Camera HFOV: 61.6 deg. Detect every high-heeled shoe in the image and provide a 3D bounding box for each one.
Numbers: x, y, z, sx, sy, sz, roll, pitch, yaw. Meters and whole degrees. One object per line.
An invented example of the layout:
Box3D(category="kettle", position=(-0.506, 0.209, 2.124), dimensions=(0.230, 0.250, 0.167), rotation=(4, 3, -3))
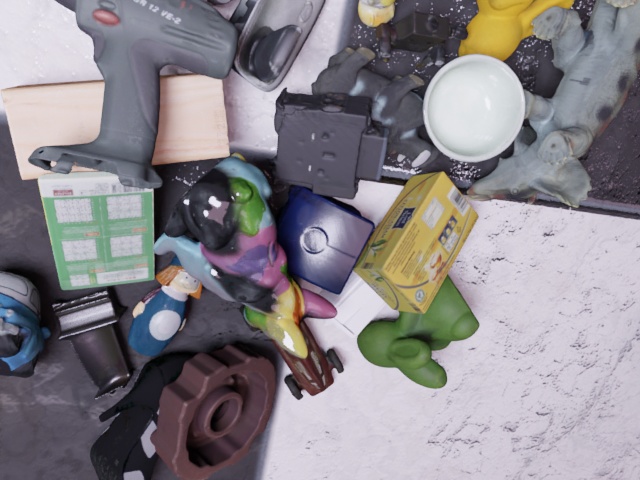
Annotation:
Box3D(category="high-heeled shoe", position=(-0.228, 0.264, 0.734), dimensions=(0.145, 0.086, 0.248), rotation=(-27, 138, -42))

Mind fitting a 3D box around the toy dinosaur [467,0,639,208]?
Box3D(category="toy dinosaur", position=(0.340, -0.201, 0.687), dimensions=(0.192, 0.131, 0.404), rotation=(4, 118, -52))

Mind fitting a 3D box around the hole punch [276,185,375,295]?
Box3D(category="hole punch", position=(-0.001, -0.002, 0.697), dimensions=(0.116, 0.092, 0.142), rotation=(22, 102, -20))

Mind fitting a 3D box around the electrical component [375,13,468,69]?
Box3D(category="electrical component", position=(0.120, -0.243, 0.663), dimensions=(0.102, 0.078, 0.045), rotation=(-1, 95, -30))

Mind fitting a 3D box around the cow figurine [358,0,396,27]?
Box3D(category="cow figurine", position=(0.060, -0.324, 0.604), dimensions=(0.068, 0.098, 0.167), rotation=(-34, 121, -10))

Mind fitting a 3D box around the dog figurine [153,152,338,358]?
Box3D(category="dog figurine", position=(-0.066, 0.030, 0.615), dimensions=(0.219, 0.191, 0.108), rotation=(42, 50, -4))

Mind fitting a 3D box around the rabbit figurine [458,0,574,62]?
Box3D(category="rabbit figurine", position=(0.226, -0.303, 0.677), dimensions=(0.162, 0.122, 0.173), rotation=(-13, 125, -25))

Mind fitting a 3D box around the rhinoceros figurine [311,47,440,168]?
Box3D(category="rhinoceros figurine", position=(0.079, -0.161, 0.678), dimensions=(0.190, 0.073, 0.112), rotation=(29, 95, -25))

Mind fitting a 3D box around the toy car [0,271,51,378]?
Box3D(category="toy car", position=(-0.359, 0.085, 0.590), dimensions=(0.109, 0.161, 0.103), rotation=(15, 58, -14))

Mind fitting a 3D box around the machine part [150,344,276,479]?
Box3D(category="machine part", position=(-0.135, 0.222, 0.705), dimensions=(0.179, 0.056, 0.179), rotation=(-27, 128, -41))

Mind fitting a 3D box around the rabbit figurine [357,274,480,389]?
Box3D(category="rabbit figurine", position=(0.138, 0.136, 0.769), dimensions=(0.170, 0.159, 0.121), rotation=(-33, 126, 11))

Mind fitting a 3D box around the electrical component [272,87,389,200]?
Box3D(category="electrical component", position=(0.012, -0.113, 0.638), dimensions=(0.134, 0.058, 0.114), rotation=(8, 129, 4))

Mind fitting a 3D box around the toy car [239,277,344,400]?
Box3D(category="toy car", position=(-0.034, 0.144, 0.754), dimensions=(0.089, 0.053, 0.202), rotation=(-31, 113, -11))

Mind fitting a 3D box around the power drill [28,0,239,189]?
Box3D(category="power drill", position=(-0.201, -0.158, 0.491), dimensions=(0.232, 0.086, 0.207), rotation=(13, 78, -18))

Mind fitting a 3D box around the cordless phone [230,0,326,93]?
Box3D(category="cordless phone", position=(-0.037, -0.230, 0.555), dimensions=(0.088, 0.184, 0.146), rotation=(28, 97, -20))

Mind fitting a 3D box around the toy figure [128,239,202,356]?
Box3D(category="toy figure", position=(-0.185, 0.071, 0.677), dimensions=(0.154, 0.058, 0.064), rotation=(-59, 153, 5))

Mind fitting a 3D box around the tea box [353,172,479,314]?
Box3D(category="tea box", position=(0.131, 0.003, 0.722), dimensions=(0.098, 0.068, 0.169), rotation=(46, 68, -24))

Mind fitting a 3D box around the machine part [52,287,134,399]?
Box3D(category="machine part", position=(-0.276, 0.130, 0.674), dimensions=(0.084, 0.039, 0.138), rotation=(-17, 111, -19))
